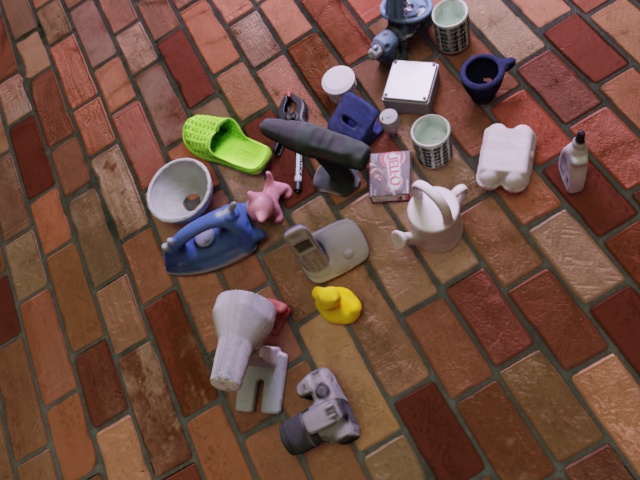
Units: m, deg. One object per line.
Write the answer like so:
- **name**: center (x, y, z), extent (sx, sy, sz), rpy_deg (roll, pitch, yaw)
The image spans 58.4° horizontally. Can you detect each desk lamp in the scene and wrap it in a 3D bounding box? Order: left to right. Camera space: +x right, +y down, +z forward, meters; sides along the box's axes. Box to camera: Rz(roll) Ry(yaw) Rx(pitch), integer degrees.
- **desk lamp**: center (-0.137, 0.218, 1.095), extent (0.117, 0.214, 0.203), rpy_deg (-1, 69, 17)

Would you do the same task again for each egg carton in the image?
- **egg carton**: center (0.382, -0.168, 1.172), extent (0.107, 0.069, 0.150), rpy_deg (7, 71, 20)

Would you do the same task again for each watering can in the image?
- **watering can**: center (0.215, -0.046, 1.105), extent (0.100, 0.194, 0.173), rpy_deg (24, 78, 24)

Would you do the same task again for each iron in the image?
- **iron**: center (-0.258, -0.003, 1.261), extent (0.258, 0.142, 0.118), rpy_deg (-27, 64, 5)

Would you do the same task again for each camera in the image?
- **camera**: center (-0.014, 0.331, 1.076), extent (0.137, 0.101, 0.143), rpy_deg (-29, 64, 4)

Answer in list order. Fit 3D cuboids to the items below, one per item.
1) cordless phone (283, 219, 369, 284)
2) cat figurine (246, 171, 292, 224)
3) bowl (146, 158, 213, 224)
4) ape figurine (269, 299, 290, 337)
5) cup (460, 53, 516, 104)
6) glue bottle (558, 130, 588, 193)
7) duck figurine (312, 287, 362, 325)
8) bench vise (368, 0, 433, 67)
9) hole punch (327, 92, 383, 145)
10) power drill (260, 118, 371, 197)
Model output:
- **cordless phone**: center (0.011, 0.004, 1.152), extent (0.147, 0.185, 0.094), rpy_deg (-30, 63, 4)
- **cat figurine**: center (-0.122, -0.090, 1.267), extent (0.067, 0.118, 0.128), rpy_deg (9, 72, 20)
- **bowl**: center (-0.320, -0.105, 1.358), extent (0.167, 0.075, 0.167), rpy_deg (-6, 67, 15)
- **ape figurine**: center (-0.104, 0.151, 1.181), extent (0.077, 0.092, 0.076), rpy_deg (-24, 64, 7)
- **cup**: center (0.363, -0.344, 1.234), extent (0.117, 0.095, 0.091), rpy_deg (-23, 64, 7)
- **glue bottle**: center (0.482, -0.157, 1.079), extent (0.037, 0.173, 0.078), rpy_deg (-12, 66, 13)
- **duck figurine**: center (0.030, 0.124, 1.154), extent (0.104, 0.086, 0.077), rpy_deg (23, 77, 24)
- **bench vise**: center (0.181, -0.505, 1.284), extent (0.121, 0.220, 0.207), rpy_deg (12, 73, 21)
- **hole punch**: center (0.077, -0.261, 1.290), extent (0.108, 0.091, 0.101), rpy_deg (40, 84, 26)
- **power drill**: center (0.003, -0.175, 1.212), extent (0.229, 0.209, 0.076), rpy_deg (14, 74, 22)
